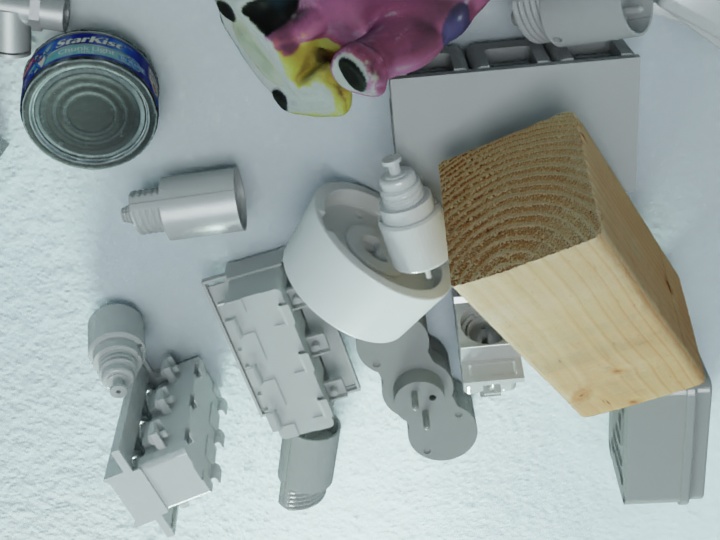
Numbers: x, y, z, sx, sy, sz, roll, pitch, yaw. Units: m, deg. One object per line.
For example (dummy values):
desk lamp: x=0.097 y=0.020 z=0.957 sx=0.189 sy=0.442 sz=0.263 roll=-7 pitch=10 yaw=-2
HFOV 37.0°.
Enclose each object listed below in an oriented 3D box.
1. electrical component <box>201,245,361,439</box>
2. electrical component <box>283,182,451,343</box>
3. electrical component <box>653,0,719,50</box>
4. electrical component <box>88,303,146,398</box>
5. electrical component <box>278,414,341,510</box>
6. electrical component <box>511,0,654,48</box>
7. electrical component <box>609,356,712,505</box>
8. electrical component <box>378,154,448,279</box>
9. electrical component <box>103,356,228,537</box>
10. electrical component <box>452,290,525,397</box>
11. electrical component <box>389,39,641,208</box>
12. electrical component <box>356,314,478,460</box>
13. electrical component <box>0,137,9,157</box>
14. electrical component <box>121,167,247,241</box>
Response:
electrical component: x=-0.055 y=0.054 z=0.763 sx=0.079 sy=0.063 sz=0.121 roll=-16 pitch=117 yaw=8
electrical component: x=0.000 y=0.000 z=0.713 sx=0.108 sy=0.108 sz=0.060 roll=29 pitch=120 yaw=-16
electrical component: x=0.212 y=-0.172 z=0.647 sx=0.096 sy=0.061 sz=0.061 roll=24 pitch=115 yaw=-13
electrical component: x=-0.172 y=0.059 z=0.760 sx=0.040 sy=0.078 sz=0.040 roll=-7 pitch=130 yaw=-9
electrical component: x=-0.041 y=0.150 z=0.827 sx=0.043 sy=0.043 sz=0.081 roll=6 pitch=118 yaw=-4
electrical component: x=0.126 y=-0.154 z=0.634 sx=0.081 sy=0.043 sz=0.043 roll=1 pitch=126 yaw=41
electrical component: x=0.218 y=0.108 z=0.789 sx=0.057 sy=0.078 sz=0.113 roll=-4 pitch=118 yaw=4
electrical component: x=0.030 y=-0.034 z=0.658 sx=0.040 sy=0.040 sz=0.078 roll=-16 pitch=119 yaw=8
electrical component: x=-0.135 y=0.116 z=0.763 sx=0.063 sy=0.121 sz=0.078 roll=-22 pitch=116 yaw=8
electrical component: x=0.090 y=0.053 z=0.763 sx=0.042 sy=0.081 sz=0.063 roll=-4 pitch=141 yaw=2
electrical component: x=0.095 y=-0.096 z=0.686 sx=0.150 sy=0.061 sz=0.089 roll=-5 pitch=118 yaw=2
electrical component: x=0.042 y=0.086 z=0.776 sx=0.052 sy=0.073 sz=0.138 roll=-24 pitch=116 yaw=11
electrical component: x=-0.310 y=-0.086 z=0.669 sx=0.150 sy=0.089 sz=0.061 roll=37 pitch=112 yaw=-19
electrical component: x=-0.120 y=-0.042 z=0.722 sx=0.081 sy=0.043 sz=0.043 roll=-8 pitch=118 yaw=3
